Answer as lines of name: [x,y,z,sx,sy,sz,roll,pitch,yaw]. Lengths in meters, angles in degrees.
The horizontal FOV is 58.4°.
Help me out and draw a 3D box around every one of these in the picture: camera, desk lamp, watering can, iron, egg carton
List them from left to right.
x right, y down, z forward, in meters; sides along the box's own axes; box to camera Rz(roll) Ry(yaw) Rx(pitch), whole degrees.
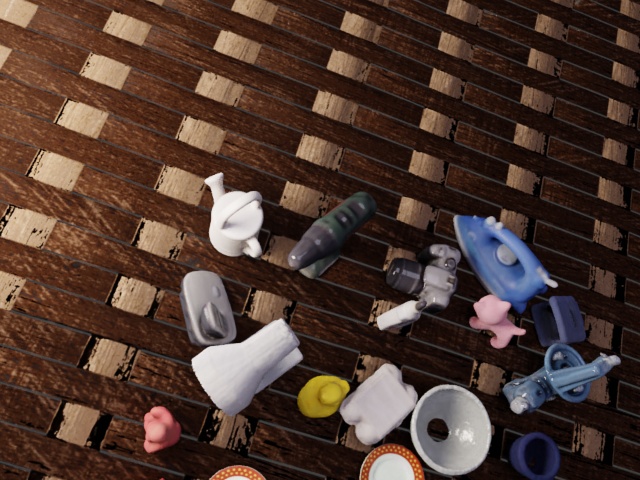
watering can: [-0.166,-0.047,1.109,0.173,0.194,0.101,36,68,1]
desk lamp: [-0.121,0.215,1.022,0.203,0.213,0.118,-34,82,-21]
egg carton: [0.117,0.322,1.121,0.150,0.069,0.107,-38,84,-21]
camera: [0.219,0.068,1.213,0.137,0.100,0.143,19,69,-6]
iron: [0.402,0.027,1.248,0.119,0.141,0.258,-36,83,-21]

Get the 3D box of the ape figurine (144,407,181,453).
ape figurine: [-0.283,0.337,1.008,0.076,0.092,0.078,28,68,-3]

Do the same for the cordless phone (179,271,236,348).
cordless phone: [-0.204,0.118,1.050,0.094,0.185,0.147,-17,77,-18]

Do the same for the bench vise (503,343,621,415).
bench vise: [0.485,0.289,1.138,0.121,0.219,0.208,43,68,4]

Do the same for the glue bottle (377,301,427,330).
glue bottle: [0.173,0.145,1.137,0.078,0.173,0.037,-14,76,-17]

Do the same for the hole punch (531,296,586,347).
hole punch: [0.535,0.174,1.258,0.101,0.091,0.108,-7,74,-15]

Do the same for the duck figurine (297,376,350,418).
duck figurine: [0.010,0.298,1.094,0.105,0.086,0.077,-21,78,-19]

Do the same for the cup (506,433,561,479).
cup: [0.419,0.444,1.139,0.092,0.095,0.118,-14,76,-17]

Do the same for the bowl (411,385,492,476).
bowl: [0.247,0.374,1.132,0.167,0.074,0.167,4,71,-12]

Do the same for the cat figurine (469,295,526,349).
cat figurine: [0.375,0.164,1.209,0.128,0.117,0.067,38,68,1]

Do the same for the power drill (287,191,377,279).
power drill: [0.010,0.004,1.126,0.075,0.208,0.230,46,68,5]
